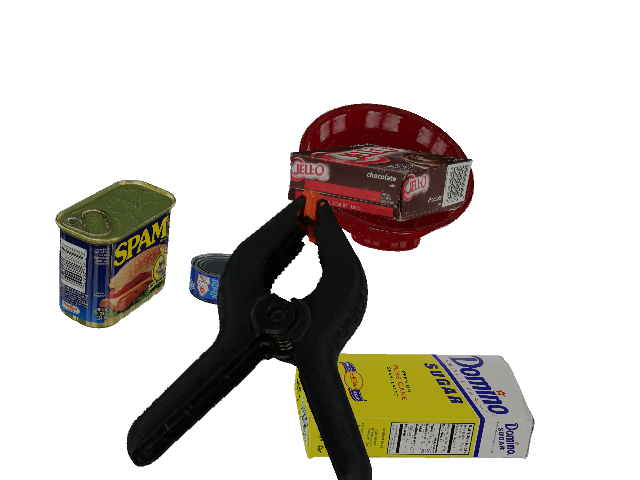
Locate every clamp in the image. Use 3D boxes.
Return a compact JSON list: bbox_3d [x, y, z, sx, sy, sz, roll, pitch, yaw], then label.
[{"bbox_3d":[-0.012,0.053,0.543,0.120,0.171,0.039,19,-27,11],"label":"clamp"}]

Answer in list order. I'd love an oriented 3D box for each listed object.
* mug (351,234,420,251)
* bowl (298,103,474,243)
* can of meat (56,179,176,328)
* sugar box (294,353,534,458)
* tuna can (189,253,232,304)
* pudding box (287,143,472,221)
[{"bbox_3d":[0.088,-0.038,1.242,0.117,0.081,0.093,-8,21,-39],"label":"mug"},{"bbox_3d":[0.055,-0.051,0.971,0.162,0.162,0.055,0,-41,-15],"label":"bowl"},{"bbox_3d":[-0.164,0.011,0.853,0.057,0.084,0.101,21,31,21],"label":"can of meat"},{"bbox_3d":[0.071,0.130,0.849,0.176,0.048,0.093,-1,28,-7],"label":"sugar box"},{"bbox_3d":[-0.095,0.042,1.127,0.086,0.034,0.086,7,14,-2],"label":"tuna can"},{"bbox_3d":[0.043,-0.043,0.754,0.090,0.039,0.113,13,12,29],"label":"pudding box"}]
